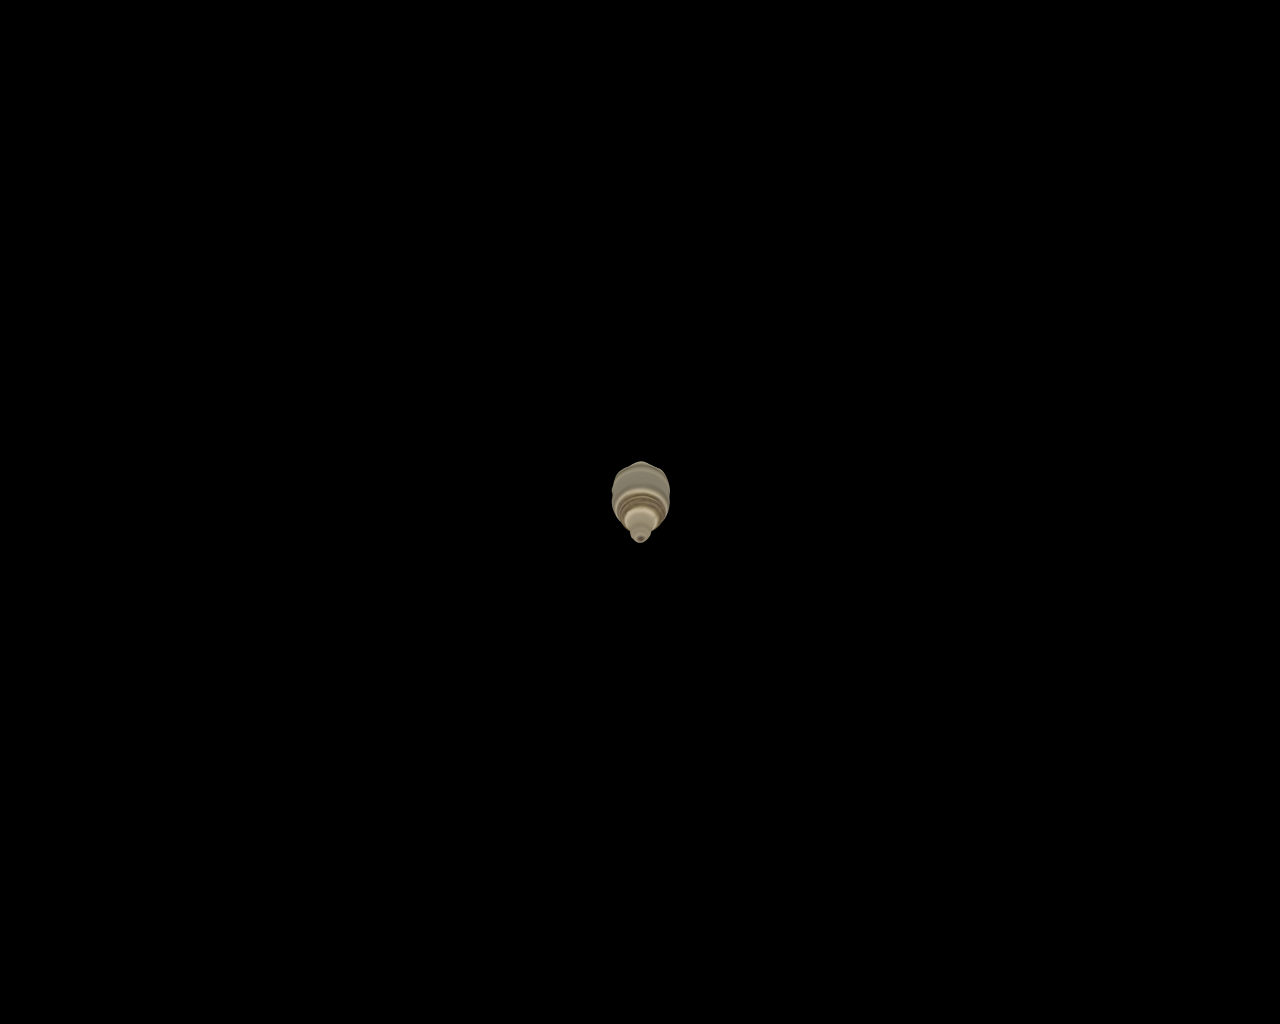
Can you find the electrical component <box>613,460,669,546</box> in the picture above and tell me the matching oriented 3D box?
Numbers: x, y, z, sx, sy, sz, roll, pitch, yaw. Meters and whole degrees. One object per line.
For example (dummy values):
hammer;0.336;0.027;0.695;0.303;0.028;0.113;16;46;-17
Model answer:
electrical component;0.001;-0.003;0.650;0.035;0.035;0.061;0;37;0
